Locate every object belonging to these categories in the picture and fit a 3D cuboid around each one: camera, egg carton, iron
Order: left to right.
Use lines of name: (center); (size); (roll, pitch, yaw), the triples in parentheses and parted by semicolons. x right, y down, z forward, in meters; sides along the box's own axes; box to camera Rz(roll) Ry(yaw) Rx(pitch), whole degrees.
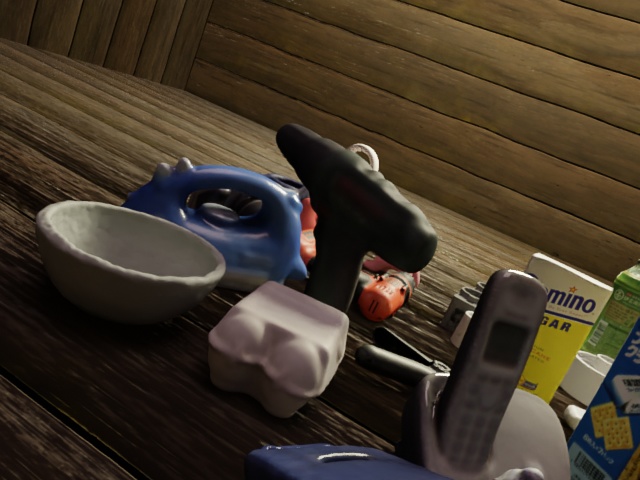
iron: (-0.128, -0.031, 0.689); (0.259, 0.141, 0.118); (14, 15, -31)
camera: (-0.111, -0.045, 0.864); (0.144, 0.101, 0.136); (14, 16, -33)
egg carton: (-0.033, 0.093, 0.511); (0.107, 0.069, 0.150); (24, 13, 7)

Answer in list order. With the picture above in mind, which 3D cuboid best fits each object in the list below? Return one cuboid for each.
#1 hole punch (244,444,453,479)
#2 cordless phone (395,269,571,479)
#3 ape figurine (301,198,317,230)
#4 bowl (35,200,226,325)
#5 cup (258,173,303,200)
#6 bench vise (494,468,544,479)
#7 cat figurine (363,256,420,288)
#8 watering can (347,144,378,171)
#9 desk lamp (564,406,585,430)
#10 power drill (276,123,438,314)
hole punch: (0.013, 0.147, 0.322); (0.109, 0.091, 0.100); (14, 16, -33)
cordless phone: (0.150, 0.121, 0.441); (0.148, 0.185, 0.094); (16, 14, -25)
ape figurine: (-0.027, -0.024, 0.941); (0.077, 0.092, 0.076); (27, 14, 21)
bowl: (-0.175, 0.029, 0.519); (0.167, 0.075, 0.167); (21, 13, -5)
cup: (-0.079, -0.062, 0.999); (0.118, 0.095, 0.091); (17, 14, -23)
bench vise: (0.189, 0.163, 0.261); (0.207, 0.220, 0.122); (24, 13, 7)
cat figurine: (0.134, 0.008, 1.018); (0.127, 0.118, 0.067); (30, 15, 30)
watering can: (0.051, -0.096, 1.133); (0.100, 0.194, 0.173); (26, 13, 17)
desk lamp: (0.414, 0.170, 0.617); (0.203, 0.213, 0.118); (23, 13, 5)
power drill: (0.006, 0.002, 0.628); (0.228, 0.208, 0.076); (30, 15, 30)
